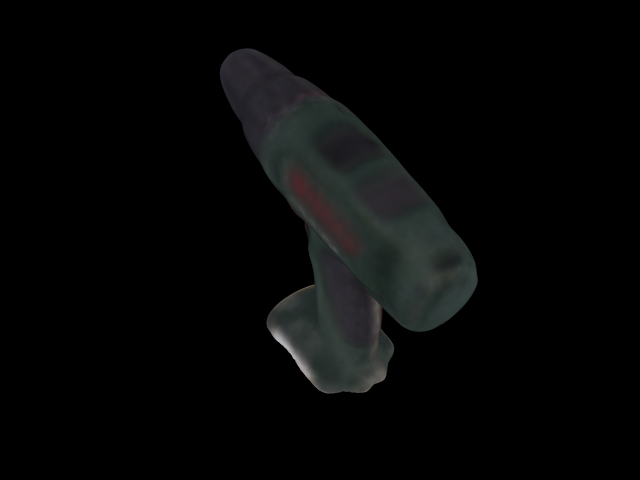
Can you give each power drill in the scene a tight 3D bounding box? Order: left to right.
[{"bbox_3d":[0.004,0.001,0.400,0.076,0.208,0.228,-27,49,-26],"label":"power drill"}]
